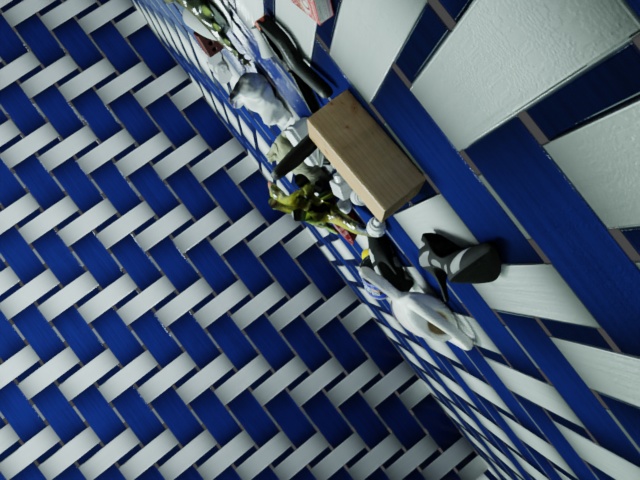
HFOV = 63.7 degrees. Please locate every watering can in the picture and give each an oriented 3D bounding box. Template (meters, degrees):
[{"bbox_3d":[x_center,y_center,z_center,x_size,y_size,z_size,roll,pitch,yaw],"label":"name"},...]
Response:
[{"bbox_3d":[0.234,0.169,1.319,0.347,0.104,0.223,35,173,-1],"label":"watering can"}]

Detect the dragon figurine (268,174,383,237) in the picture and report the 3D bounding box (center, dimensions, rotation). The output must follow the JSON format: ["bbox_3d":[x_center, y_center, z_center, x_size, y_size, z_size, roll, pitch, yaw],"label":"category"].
[{"bbox_3d":[0.004,-0.073,1.454,0.413,0.122,0.240,29,176,18],"label":"dragon figurine"}]

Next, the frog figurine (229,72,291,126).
[{"bbox_3d":[-0.148,-0.374,1.371,0.159,0.124,0.135,17,163,-1],"label":"frog figurine"}]
